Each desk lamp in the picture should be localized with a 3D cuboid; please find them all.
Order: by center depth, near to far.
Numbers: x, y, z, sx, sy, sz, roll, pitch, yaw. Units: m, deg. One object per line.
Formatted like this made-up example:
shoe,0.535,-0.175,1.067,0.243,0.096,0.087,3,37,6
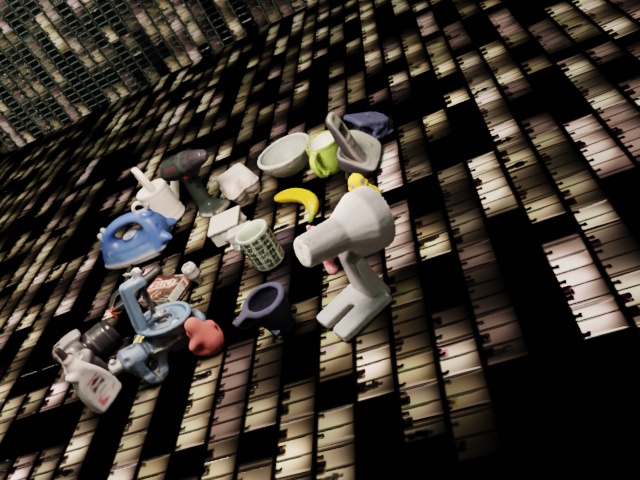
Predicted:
desk lamp,0.054,0.037,1.037,0.203,0.214,0.117,-42,35,-17

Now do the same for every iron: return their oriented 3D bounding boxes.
iron,-0.547,-0.011,1.642,0.258,0.142,0.118,-23,34,12

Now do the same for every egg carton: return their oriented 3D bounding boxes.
egg carton,-0.239,-0.165,1.669,0.107,0.070,0.150,-37,33,-10

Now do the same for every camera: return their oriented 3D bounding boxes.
camera,-0.531,0.251,1.318,0.137,0.101,0.142,-43,35,-18

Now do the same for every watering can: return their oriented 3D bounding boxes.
watering can,-0.497,-0.147,1.734,0.100,0.194,0.173,6,48,43

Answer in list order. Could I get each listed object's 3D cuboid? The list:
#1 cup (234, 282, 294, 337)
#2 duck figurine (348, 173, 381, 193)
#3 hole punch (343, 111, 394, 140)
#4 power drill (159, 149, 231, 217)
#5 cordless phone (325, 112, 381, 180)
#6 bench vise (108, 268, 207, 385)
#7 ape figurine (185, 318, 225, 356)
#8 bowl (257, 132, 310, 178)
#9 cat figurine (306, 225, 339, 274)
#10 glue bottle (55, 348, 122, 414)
cup,-0.101,0.152,1.115,0.118,0.095,0.091,-39,34,-13
duck figurine,0.094,-0.118,1.328,0.077,0.086,0.104,-25,33,9
hole punch,0.131,-0.319,1.563,0.101,0.091,0.108,-36,33,-9
power drill,-0.348,-0.165,1.627,0.228,0.209,0.076,2,45,40
cordless phone,0.078,-0.258,1.436,0.094,0.185,0.147,-14,37,24
bench vise,-0.350,0.177,1.164,0.121,0.220,0.208,-1,43,37
ape figurine,-0.244,0.193,1.177,0.075,0.092,0.078,14,54,47
bowl,-0.090,-0.229,1.632,0.167,0.075,0.167,-21,34,15
cat figurine,0.011,0.004,1.203,0.067,0.118,0.127,-38,34,-12
glue bottle,-0.485,0.279,1.177,0.037,0.173,0.078,-8,39,31
